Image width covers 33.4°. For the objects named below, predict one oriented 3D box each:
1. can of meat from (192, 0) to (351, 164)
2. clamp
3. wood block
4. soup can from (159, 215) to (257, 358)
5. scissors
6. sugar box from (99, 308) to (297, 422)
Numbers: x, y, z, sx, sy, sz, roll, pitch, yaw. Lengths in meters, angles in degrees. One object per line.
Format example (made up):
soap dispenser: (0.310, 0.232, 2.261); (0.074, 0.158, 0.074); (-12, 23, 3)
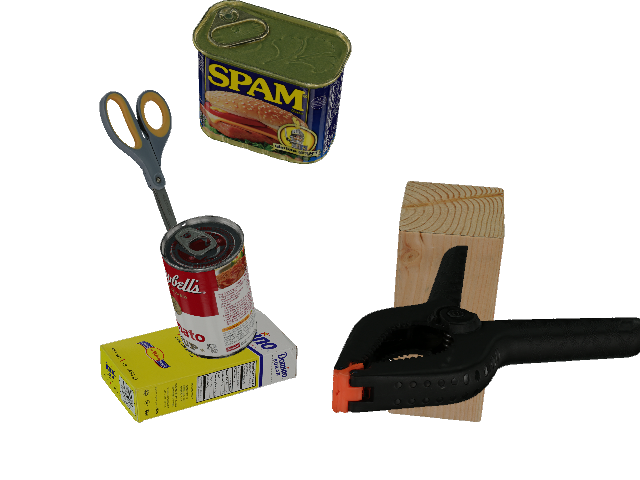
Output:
can of meat: (-0.035, -0.105, 0.729); (0.102, 0.057, 0.084); (18, -37, 9)
clamp: (0.082, 0.057, 0.686); (0.209, 0.036, 0.165); (-15, 28, -32)
wood block: (0.114, 0.058, 0.989); (0.091, 0.206, 0.090); (5, 32, 7)
soup can: (-0.091, 0.039, 0.884); (0.068, 0.102, 0.068); (-4, 39, 3)
scissors: (-0.174, -0.082, 1.186); (0.016, 0.201, 0.096); (-16, 20, 46)
sugar box: (-0.121, 0.120, 1.067); (0.175, 0.048, 0.093); (-15, 32, -28)
